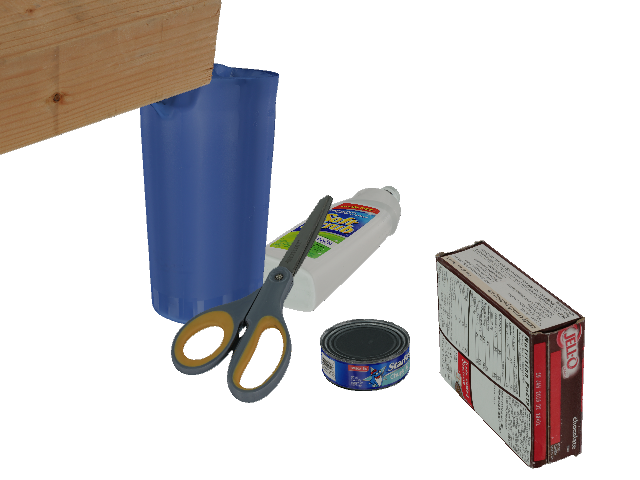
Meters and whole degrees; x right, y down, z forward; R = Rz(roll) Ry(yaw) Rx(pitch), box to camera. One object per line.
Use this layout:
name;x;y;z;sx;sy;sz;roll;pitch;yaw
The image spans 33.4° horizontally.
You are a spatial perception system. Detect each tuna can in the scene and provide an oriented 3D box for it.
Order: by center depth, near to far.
tuna can;0.043;0.109;1.016;0.086;0.034;0.086;-3;23;1

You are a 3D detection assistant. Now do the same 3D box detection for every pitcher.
pitcher;-0.103;-0.049;1.035;0.149;0.243;0.145;-2;15;-16

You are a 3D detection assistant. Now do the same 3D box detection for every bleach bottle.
bleach bottle;0.019;-0.005;1.323;0.103;0.068;0.250;16;36;28

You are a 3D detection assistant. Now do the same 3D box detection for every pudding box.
pudding box;0.108;0.063;0.621;0.039;0.090;0.114;-14;27;-19

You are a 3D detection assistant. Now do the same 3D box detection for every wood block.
wood block;-0.190;-0.155;0.851;0.205;0.091;0.090;-26;54;-37

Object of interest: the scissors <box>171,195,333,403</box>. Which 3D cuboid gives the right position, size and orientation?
scissors;-0.051;0.036;0.800;0.096;0.201;0.016;1;-44;10
